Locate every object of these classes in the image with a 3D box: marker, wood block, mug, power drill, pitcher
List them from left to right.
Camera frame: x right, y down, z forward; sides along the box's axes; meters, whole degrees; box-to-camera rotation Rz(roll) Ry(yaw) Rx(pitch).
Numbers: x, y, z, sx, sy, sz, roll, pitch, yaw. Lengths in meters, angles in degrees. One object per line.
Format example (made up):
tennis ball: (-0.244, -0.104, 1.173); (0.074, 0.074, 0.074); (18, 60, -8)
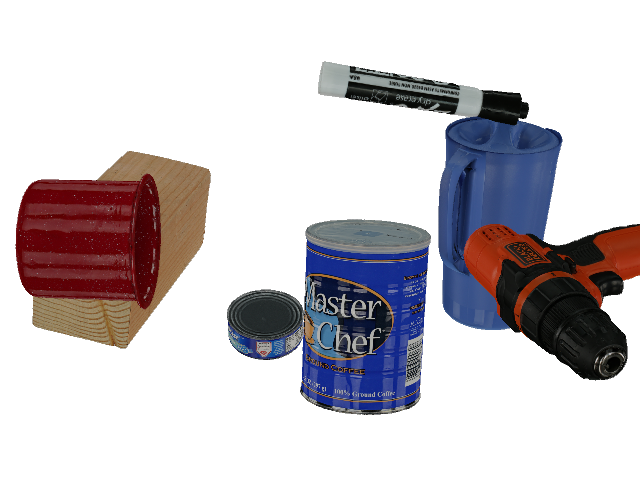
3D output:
mug: (-0.157, -0.001, 0.744); (0.081, 0.093, 0.117); (2, 2, 2)
wood block: (-0.177, 0.001, 0.983); (0.090, 0.091, 0.206); (13, 27, 7)
marker: (0.059, -0.083, 0.609); (0.121, 0.020, 0.020); (8, -1, -5)
pitcher: (0.200, -0.016, 1.268); (0.149, 0.243, 0.145); (0, 25, -4)
power drill: (0.217, 0.028, 0.753); (0.187, 0.057, 0.184); (-9, 28, -15)

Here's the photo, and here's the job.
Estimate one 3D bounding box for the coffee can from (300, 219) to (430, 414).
coffee can: (0.036, 0.061, 0.887); (0.103, 0.140, 0.103); (2, 12, -1)

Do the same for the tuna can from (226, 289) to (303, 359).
tuna can: (-0.061, 0.094, 1.193); (0.086, 0.034, 0.086); (1, 36, -1)
